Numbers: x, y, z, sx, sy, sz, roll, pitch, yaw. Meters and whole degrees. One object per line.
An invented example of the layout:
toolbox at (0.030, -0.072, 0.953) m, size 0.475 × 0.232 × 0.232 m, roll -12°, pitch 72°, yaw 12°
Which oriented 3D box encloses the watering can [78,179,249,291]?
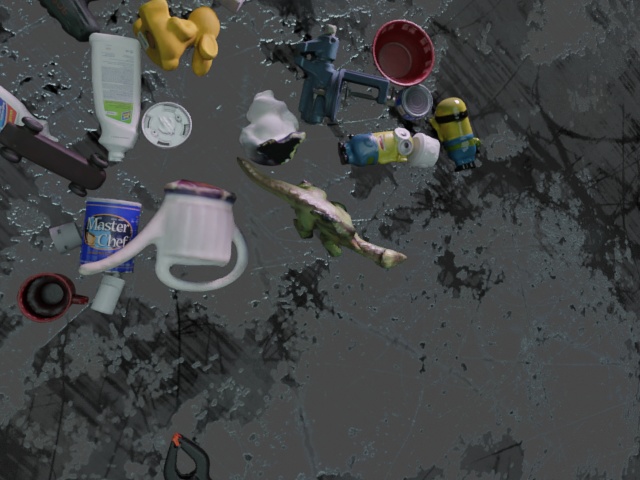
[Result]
watering can at (-0.286, -0.013, 1.027) m, size 0.347 × 0.103 × 0.226 m, roll 9°, pitch 81°, yaw -41°

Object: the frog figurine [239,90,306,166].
frog figurine at (-0.117, -0.246, 1.137) m, size 0.138 × 0.120 × 0.162 m, roll -28°, pitch 60°, yaw -6°

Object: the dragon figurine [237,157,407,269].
dragon figurine at (0.003, -0.054, 1.078) m, size 0.408 × 0.243 × 0.122 m, roll 32°, pitch 86°, yaw -14°
